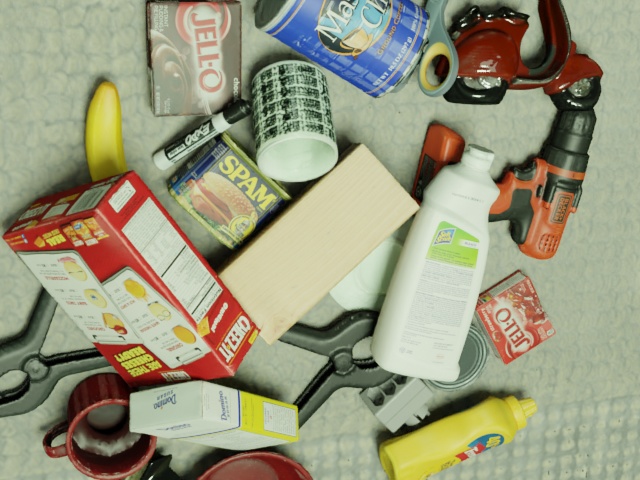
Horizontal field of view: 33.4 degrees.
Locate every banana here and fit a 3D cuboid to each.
[{"bbox_3d":[-0.194,-0.059,1.065,0.070,0.037,0.198,-20,109,11],"label":"banana"}]

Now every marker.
[{"bbox_3d":[-0.116,-0.105,1.057,0.121,0.020,0.020,-29,117,26],"label":"marker"}]

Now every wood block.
[{"bbox_3d":[-0.007,0.001,1.103,0.206,0.090,0.091,-43,96,0],"label":"wood block"}]

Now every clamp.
[{"bbox_3d":[-0.285,0.131,1.109,0.171,0.039,0.120,-46,109,0],"label":"clamp"},{"bbox_3d":[0.019,0.142,1.200,0.210,0.036,0.164,-9,111,-9],"label":"clamp"}]

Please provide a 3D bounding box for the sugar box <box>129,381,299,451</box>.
[{"bbox_3d":[-0.106,0.184,1.108,0.093,0.048,0.176,-14,155,27],"label":"sugar box"}]

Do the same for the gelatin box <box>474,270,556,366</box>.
[{"bbox_3d":[0.225,0.092,1.245,0.073,0.030,0.089,-31,114,-4],"label":"gelatin box"}]

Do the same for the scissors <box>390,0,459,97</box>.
[{"bbox_3d":[0.131,-0.231,1.084,0.202,0.096,0.016,-56,148,9],"label":"scissors"}]

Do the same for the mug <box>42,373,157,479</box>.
[{"bbox_3d":[-0.234,0.196,1.121,0.117,0.081,0.093,-21,113,-9],"label":"mug"}]

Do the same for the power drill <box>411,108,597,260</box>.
[{"bbox_3d":[0.204,-0.075,1.167,0.187,0.057,0.184,8,106,-18],"label":"power drill"}]

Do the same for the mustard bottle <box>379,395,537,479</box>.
[{"bbox_3d":[0.165,0.229,1.246,0.191,0.058,0.096,-22,155,-9],"label":"mustard bottle"}]

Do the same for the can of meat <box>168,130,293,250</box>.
[{"bbox_3d":[-0.093,-0.051,1.092,0.084,0.057,0.102,-44,114,5],"label":"can of meat"}]

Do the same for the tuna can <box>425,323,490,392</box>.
[{"bbox_3d":[0.151,0.130,1.235,0.086,0.034,0.086,-5,110,-14],"label":"tuna can"}]

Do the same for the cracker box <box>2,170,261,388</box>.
[{"bbox_3d":[-0.182,0.043,1.040,0.213,0.164,0.072,54,48,-24],"label":"cracker box"}]

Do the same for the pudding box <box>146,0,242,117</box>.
[{"bbox_3d":[-0.123,-0.179,1.047,0.090,0.039,0.113,-4,110,-16],"label":"pudding box"}]

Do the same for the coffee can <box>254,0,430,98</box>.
[{"bbox_3d":[0.022,-0.216,1.041,0.140,0.103,0.103,28,99,-23],"label":"coffee can"}]

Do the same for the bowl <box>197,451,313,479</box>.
[{"bbox_3d":[-0.084,0.300,1.214,0.162,0.055,0.162,-5,110,-14],"label":"bowl"}]

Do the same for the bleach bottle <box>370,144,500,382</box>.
[{"bbox_3d":[0.135,0.022,1.121,0.102,0.068,0.251,11,109,-20],"label":"bleach bottle"}]
